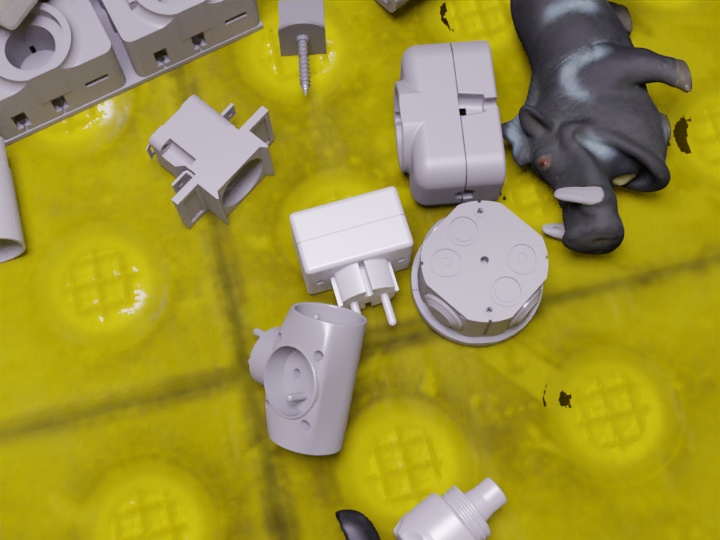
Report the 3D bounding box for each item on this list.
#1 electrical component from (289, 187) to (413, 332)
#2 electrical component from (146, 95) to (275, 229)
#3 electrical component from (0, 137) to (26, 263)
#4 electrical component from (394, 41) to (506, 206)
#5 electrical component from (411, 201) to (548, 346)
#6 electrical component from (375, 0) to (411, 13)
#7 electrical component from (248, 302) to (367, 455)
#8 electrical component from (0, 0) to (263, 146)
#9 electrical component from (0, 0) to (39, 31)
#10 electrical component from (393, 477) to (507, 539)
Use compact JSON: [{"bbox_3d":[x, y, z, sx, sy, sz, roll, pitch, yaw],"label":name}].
[{"bbox_3d":[0.000,0.000,0.642,0.066,0.047,0.076,-16,74,-5],"label":"electrical component"},{"bbox_3d":[-0.093,-0.070,0.667,0.064,0.042,0.081,38,76,14],"label":"electrical component"},{"bbox_3d":[-0.233,-0.048,0.657,0.043,0.043,0.081,-14,73,-5],"label":"electrical component"},{"bbox_3d":[0.053,-0.090,0.667,0.059,0.053,0.095,-5,73,-2],"label":"electrical component"},{"bbox_3d":[0.071,0.002,0.640,0.080,0.051,0.080,0,73,0],"label":"electrical component"},{"bbox_3d":[0.022,-0.211,0.692,0.051,0.080,0.080,-35,76,-5],"label":"electrical component"},{"bbox_3d":[-0.037,0.056,0.620,0.079,0.044,0.077,21,105,41],"label":"electrical component"},{"bbox_3d":[-0.171,-0.173,0.688,0.186,0.060,0.105,-27,75,-8],"label":"electrical component"},{"bbox_3d":[-0.206,-0.198,0.630,0.062,0.061,0.096,30,75,9],"label":"electrical component"},{"bbox_3d":[0.053,0.142,0.601,0.062,0.043,0.043,-37,77,-12],"label":"electrical component"}]
